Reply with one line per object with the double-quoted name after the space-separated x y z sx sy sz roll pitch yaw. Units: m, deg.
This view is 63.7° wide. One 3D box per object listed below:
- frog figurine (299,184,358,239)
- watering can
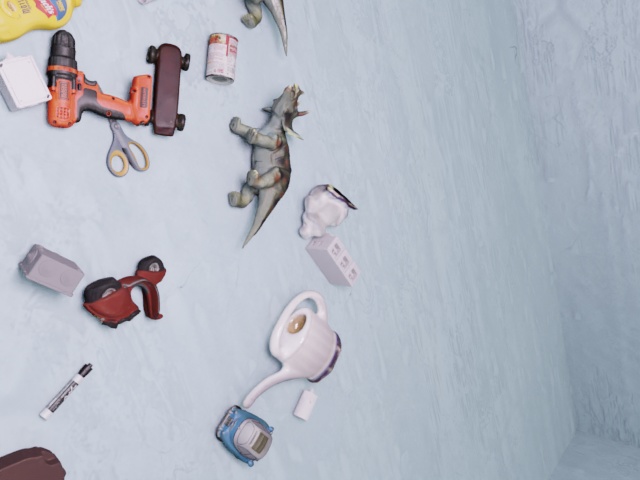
0.004 -0.072 1.436 0.158 0.125 0.136 -48 140 11 "frog figurine"
-0.061 0.305 1.352 0.221 0.104 0.354 46 60 -35 "watering can"
